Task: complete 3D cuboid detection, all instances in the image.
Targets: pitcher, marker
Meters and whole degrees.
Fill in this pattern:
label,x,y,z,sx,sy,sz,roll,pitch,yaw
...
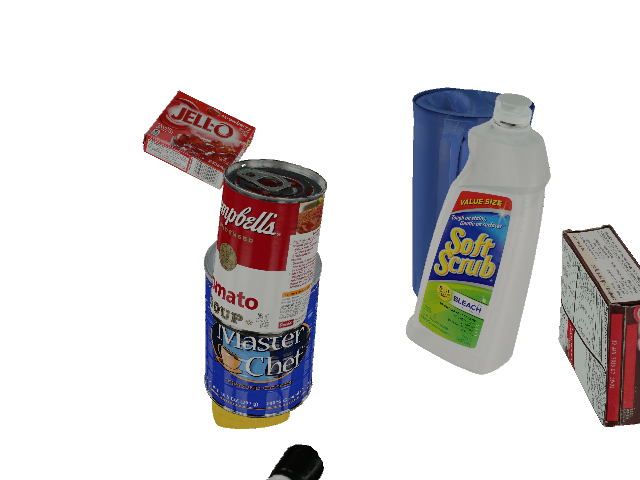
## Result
label,x,y,z,sx,sy,sz,roll,pitch,yaw
pitcher,0.161,-0.043,1.205,0.149,0.243,0.145,-9,24,-25
marker,-0.029,0.115,0.417,0.020,0.020,0.121,0,21,25

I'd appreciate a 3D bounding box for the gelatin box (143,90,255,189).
label,x,y,z,sx,sy,sz,roll,pitch,yaw
gelatin box,-0.120,-0.101,1.056,0.089,0.073,0.030,27,-40,2

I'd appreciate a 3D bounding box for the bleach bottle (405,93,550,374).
label,x,y,z,sx,sy,sz,roll,pitch,yaw
bleach bottle,0.141,-0.010,0.936,0.103,0.251,0.067,27,36,33

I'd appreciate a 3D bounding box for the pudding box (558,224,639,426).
label,x,y,z,sx,sy,sz,roll,pitch,yaw
pudding box,0.187,0.053,0.694,0.039,0.090,0.113,-5,25,-3

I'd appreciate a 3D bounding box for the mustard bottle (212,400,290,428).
label,x,y,z,sx,sy,sz,roll,pitch,yaw
mustard bottle,-0.084,0.133,1.302,0.096,0.192,0.058,-2,19,-11

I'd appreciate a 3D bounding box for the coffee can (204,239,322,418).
label,x,y,z,sx,sy,sz,roll,pitch,yaw
coffee can,-0.054,0.075,0.967,0.103,0.140,0.103,3,35,-2

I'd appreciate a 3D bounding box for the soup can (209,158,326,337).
label,x,y,z,sx,sy,sz,roll,pitch,yaw
soup can,-0.036,0.005,0.713,0.068,0.102,0.068,7,24,-4
